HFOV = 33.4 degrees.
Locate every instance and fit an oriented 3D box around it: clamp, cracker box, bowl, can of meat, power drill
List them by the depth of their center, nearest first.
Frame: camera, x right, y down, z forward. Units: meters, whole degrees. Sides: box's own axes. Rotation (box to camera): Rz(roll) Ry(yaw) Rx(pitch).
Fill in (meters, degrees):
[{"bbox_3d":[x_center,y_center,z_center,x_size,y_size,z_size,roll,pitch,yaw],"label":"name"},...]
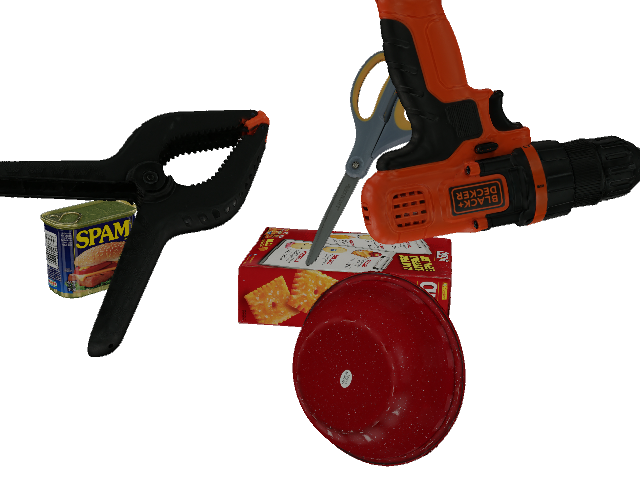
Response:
[{"bbox_3d":[0.105,-0.099,0.664,0.184,0.187,0.057,-11,7,-9],"label":"power drill"},{"bbox_3d":[-0.115,-0.023,0.725,0.209,0.165,0.036,-26,-22,-23],"label":"clamp"},{"bbox_3d":[0.033,0.107,0.862,0.162,0.162,0.055,0,1,34],"label":"bowl"},{"bbox_3d":[0.031,0.042,1.137,0.214,0.072,0.164,4,15,6],"label":"cracker box"},{"bbox_3d":[-0.246,0.008,1.148,0.058,0.084,0.101,19,26,41],"label":"can of meat"}]

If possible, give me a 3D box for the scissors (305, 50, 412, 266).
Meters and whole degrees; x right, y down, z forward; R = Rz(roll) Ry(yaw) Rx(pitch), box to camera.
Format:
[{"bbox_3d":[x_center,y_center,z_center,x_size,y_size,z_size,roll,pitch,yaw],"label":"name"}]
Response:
[{"bbox_3d":[0.052,-0.068,0.925,0.096,0.202,0.016,8,-11,21],"label":"scissors"}]
